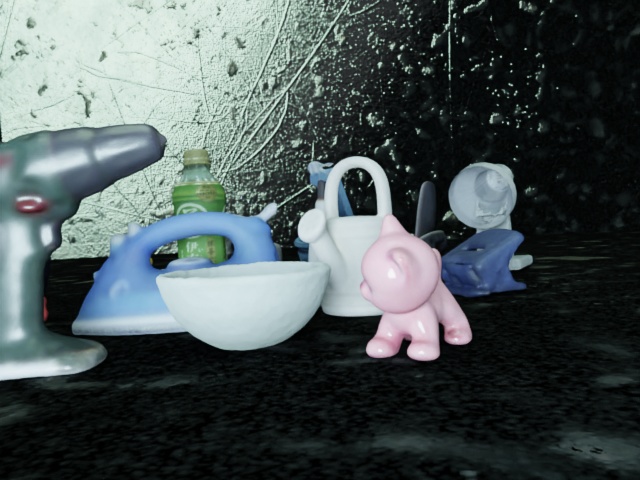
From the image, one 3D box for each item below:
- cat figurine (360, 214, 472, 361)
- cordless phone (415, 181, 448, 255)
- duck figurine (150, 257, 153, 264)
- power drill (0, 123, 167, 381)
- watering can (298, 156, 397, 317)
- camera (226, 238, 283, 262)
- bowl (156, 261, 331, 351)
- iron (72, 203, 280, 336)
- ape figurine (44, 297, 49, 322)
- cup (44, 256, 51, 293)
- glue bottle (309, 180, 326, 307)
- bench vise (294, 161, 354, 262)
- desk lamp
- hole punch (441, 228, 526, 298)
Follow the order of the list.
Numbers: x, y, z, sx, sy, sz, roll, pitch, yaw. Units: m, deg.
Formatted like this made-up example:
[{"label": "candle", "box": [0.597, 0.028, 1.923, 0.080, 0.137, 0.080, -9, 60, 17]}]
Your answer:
[{"label": "cat figurine", "box": [0.076, 0.036, 0.479, 0.067, 0.118, 0.128, -2, 2, 34]}, {"label": "cordless phone", "box": [0.197, -0.023, 1.121, 0.094, 0.185, 0.148, -3, 2, 21]}, {"label": "duck figurine", "box": [-0.339, 0.058, 1.076, 0.078, 0.086, 0.104, -4, 2, -15]}, {"label": "power drill", "box": [-0.242, 0.008, 0.496, 0.229, 0.208, 0.075, -3, 2, -4]}, {"label": "watering can", "box": [0.045, -0.007, 0.711, 0.100, 0.194, 0.173, -3, 2, 18]}, {"label": "camera", "box": [-0.165, 0.037, 1.205, 0.143, 0.101, 0.136, -4, 2, -26]}, {"label": "bowl", "box": [-0.070, 0.064, 0.553, 0.167, 0.075, 0.167, -3, 2, 0]}, {"label": "iron", "box": [-0.161, 0.032, 0.678, 0.258, 0.141, 0.118, -4, 2, -11]}, {"label": "ape figurine", "box": [-0.358, 0.068, 0.666, 0.075, 0.092, 0.078, -2, 2, 42]}, {"label": "cup", "box": [-0.413, 0.066, 0.794, 0.091, 0.095, 0.118, -3, 2, 7]}, {"label": "glue bottle", "box": [0.007, 0.003, 0.798, 0.037, 0.173, 0.078, -3, 2, 15]}, {"label": "bench vise", "box": [0.032, -0.029, 1.030, 0.121, 0.220, 0.208, -2, 2, 32]}, {"label": "desk lamp", "box": [0.338, -0.045, 1.122, 0.117, 0.213, 0.204, -2, 2, 31]}, {"label": "hole punch", "box": [0.228, 0.031, 0.818, 0.101, 0.091, 0.108, -4, 2, -24]}]
